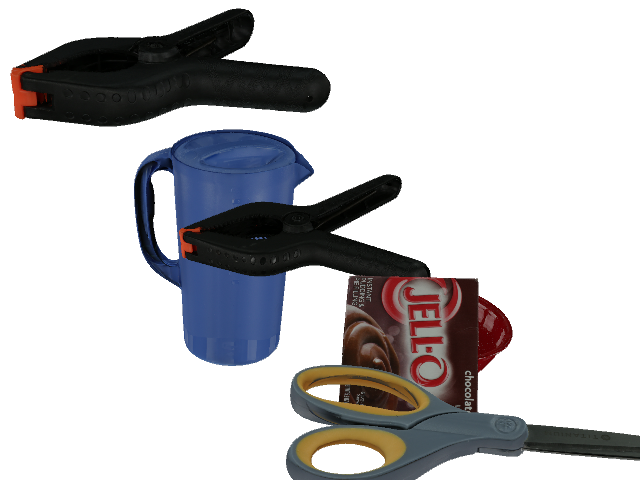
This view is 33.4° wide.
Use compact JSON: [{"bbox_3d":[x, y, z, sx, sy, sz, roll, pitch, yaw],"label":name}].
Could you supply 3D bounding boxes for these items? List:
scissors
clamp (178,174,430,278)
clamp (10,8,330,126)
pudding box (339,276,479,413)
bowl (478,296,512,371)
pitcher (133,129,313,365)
[{"bbox_3d":[0.072,0.099,0.489,0.202,0.016,0.096,12,32,21],"label":"scissors"},{"bbox_3d":[-0.014,-0.010,0.923,0.210,0.036,0.164,-1,31,3],"label":"clamp"},{"bbox_3d":[-0.091,-0.101,0.615,0.171,0.039,0.120,-5,27,-18],"label":"clamp"},{"bbox_3d":[0.061,0.078,0.718,0.090,0.113,0.039,0,-34,8],"label":"pudding box"},{"bbox_3d":[0.113,0.102,1.100,0.162,0.055,0.162,5,26,-3],"label":"bowl"},{"bbox_3d":[-0.106,0.009,1.158,0.149,0.243,0.144,24,32,38],"label":"pitcher"}]
